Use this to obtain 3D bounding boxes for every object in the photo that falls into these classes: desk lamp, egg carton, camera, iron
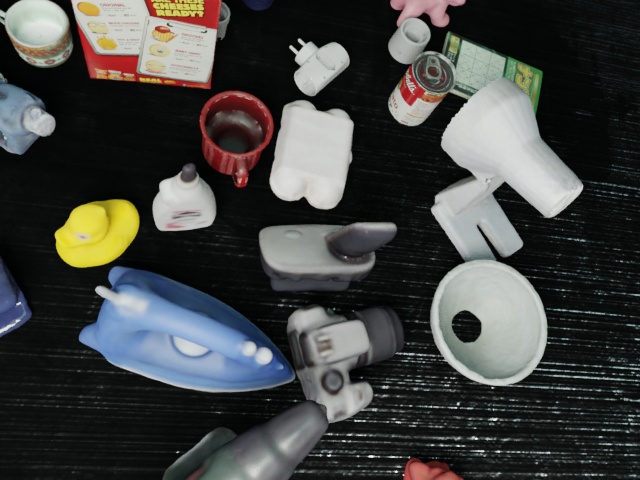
[{"bbox_3d":[0.240,-0.082,0.770,0.118,0.213,0.203,-30,83,-20],"label":"desk lamp"},{"bbox_3d":[-0.010,-0.118,0.792,0.107,0.069,0.150,11,72,-11],"label":"egg carton"},{"bbox_3d":[0.041,0.142,0.712,0.137,0.100,0.143,-12,77,-18],"label":"camera"},{"bbox_3d":[-0.135,0.109,0.653,0.258,0.141,0.119,21,70,-8],"label":"iron"}]

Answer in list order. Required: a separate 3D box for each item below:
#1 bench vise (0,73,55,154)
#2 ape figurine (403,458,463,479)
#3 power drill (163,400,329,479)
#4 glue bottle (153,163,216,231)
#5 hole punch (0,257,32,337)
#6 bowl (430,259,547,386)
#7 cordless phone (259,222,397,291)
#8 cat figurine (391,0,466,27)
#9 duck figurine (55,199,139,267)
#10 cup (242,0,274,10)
[{"bbox_3d":[-0.393,-0.201,0.634,0.207,0.219,0.121,14,71,-10],"label":"bench vise"},{"bbox_3d":[0.143,0.300,0.697,0.078,0.092,0.076,43,68,1],"label":"ape figurine"},{"bbox_3d":[-0.102,0.246,0.585,0.230,0.208,0.075,-38,86,-21],"label":"power drill"},{"bbox_3d":[-0.159,-0.053,0.677,0.078,0.173,0.037,-11,77,-17],"label":"glue bottle"},{"bbox_3d":[-0.392,0.063,0.625,0.109,0.091,0.101,-30,83,-21],"label":"hole punch"},{"bbox_3d":[0.217,0.115,0.781,0.168,0.074,0.167,4,73,-14],"label":"bowl"},{"bbox_3d":[0.006,0.002,0.698,0.148,0.185,0.094,-3,75,-15],"label":"cordless phone"},{"bbox_3d":[0.189,-0.395,0.900,0.128,0.117,0.067,-17,79,-19],"label":"cat figurine"},{"bbox_3d":[-0.268,-0.018,0.685,0.105,0.086,0.077,-35,85,-21],"label":"duck figurine"},{"bbox_3d":[-0.079,-0.395,0.841,0.092,0.095,0.118,40,68,0],"label":"cup"}]
